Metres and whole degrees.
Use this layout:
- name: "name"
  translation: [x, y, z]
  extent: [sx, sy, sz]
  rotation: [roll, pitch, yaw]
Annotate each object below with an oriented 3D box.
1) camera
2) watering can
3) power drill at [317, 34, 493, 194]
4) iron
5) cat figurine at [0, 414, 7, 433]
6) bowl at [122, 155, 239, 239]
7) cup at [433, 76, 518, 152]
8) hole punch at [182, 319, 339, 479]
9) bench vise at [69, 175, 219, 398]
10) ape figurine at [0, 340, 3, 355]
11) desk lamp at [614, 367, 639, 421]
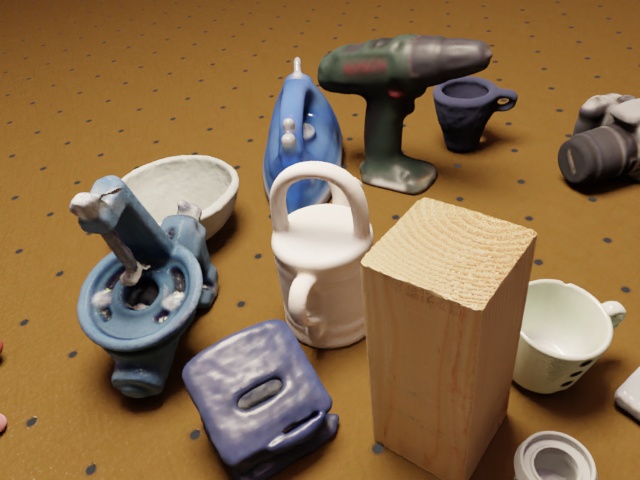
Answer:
- name: "camera"
  translation: [0.380, -0.135, 0.755]
  extent: [0.137, 0.101, 0.143]
  rotation: [-17, 40, -12]
- name: "watering can"
  translation: [0.003, 0.002, 0.569]
  extent: [0.101, 0.194, 0.172]
  rotation: [-7, 39, 0]
- name: "power drill"
  translation: [0.107, -0.170, 0.754]
  extent: [0.228, 0.209, 0.076]
  rotation: [16, 44, 26]
- name: "iron"
  translation: [-0.031, -0.143, 0.796]
  extent: [0.118, 0.142, 0.258]
  rotation: [-3, 39, 5]
- name: "cat figurine"
  translation: [-0.369, 0.145, 0.510]
  extent: [0.127, 0.118, 0.067]
  rotation: [3, 40, 13]
- name: "bowl"
  translation: [-0.183, -0.038, 0.743]
  extent: [0.167, 0.075, 0.167]
  rotation: [-4, 39, 4]
- name: "cup"
  translation: [0.224, -0.180, 0.840]
  extent: [0.117, 0.095, 0.092]
  rotation: [3, 40, 13]
- name: "hole punch"
  translation: [-0.049, 0.136, 0.492]
  extent: [0.109, 0.091, 0.100]
  rotation: [-26, 42, -22]
- name: "bench vise"
  translation: [-0.178, 0.014, 0.561]
  extent: [0.121, 0.220, 0.207]
  rotation: [-10, 39, -3]
- name: "ape figurine"
  translation: [-0.373, 0.104, 0.582]
  extent: [0.078, 0.092, 0.076]
  rotation: [-24, 41, -19]
- name: "desk lamp"
  translation: [0.355, 0.044, 0.447]
  extent: [0.204, 0.214, 0.117]
  rotation: [-30, 44, -25]
